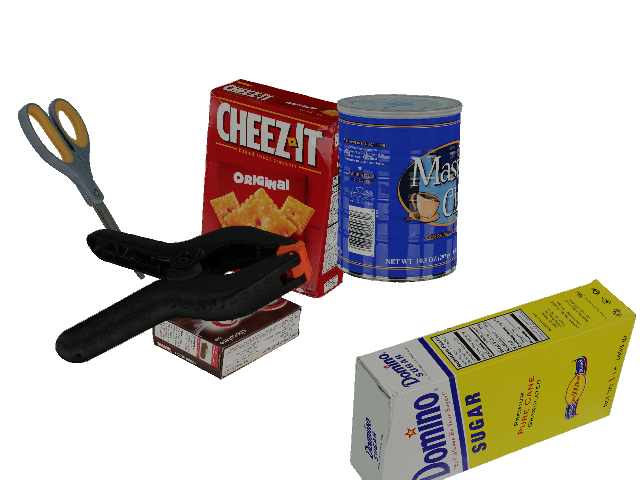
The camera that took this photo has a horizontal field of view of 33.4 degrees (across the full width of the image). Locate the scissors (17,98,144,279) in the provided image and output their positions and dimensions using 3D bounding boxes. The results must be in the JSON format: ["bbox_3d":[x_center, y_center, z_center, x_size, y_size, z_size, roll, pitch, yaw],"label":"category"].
[{"bbox_3d":[-0.226,-0.061,1.065,0.016,0.201,0.096,-25,27,23],"label":"scissors"}]

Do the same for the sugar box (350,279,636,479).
[{"bbox_3d":[0.106,0.092,0.659,0.176,0.093,0.048,-18,40,-23],"label":"sugar box"}]

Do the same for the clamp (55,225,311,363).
[{"bbox_3d":[-0.094,0.032,0.709,0.172,0.120,0.039,-5,-44,17],"label":"clamp"}]

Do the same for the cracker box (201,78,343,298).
[{"bbox_3d":[-0.049,-0.058,1.211,0.164,0.214,0.072,18,27,24],"label":"cracker box"}]

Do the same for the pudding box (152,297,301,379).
[{"bbox_3d":[-0.086,0.078,0.992,0.090,0.039,0.113,21,32,33],"label":"pudding box"}]

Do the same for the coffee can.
[{"bbox_3d":[0.065,-0.046,0.892,0.103,0.140,0.103,0,15,0],"label":"coffee can"}]
